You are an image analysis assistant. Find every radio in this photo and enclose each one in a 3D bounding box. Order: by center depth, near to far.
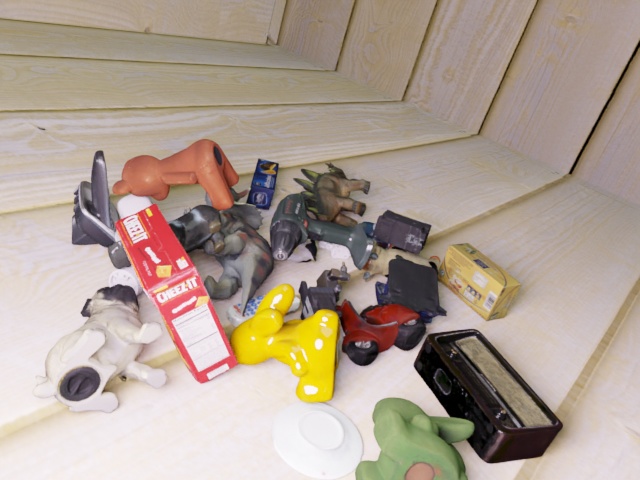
[{"bbox_3d":[0.264,0.246,0.881,0.131,0.073,0.230,3,30,-28],"label":"radio"}]

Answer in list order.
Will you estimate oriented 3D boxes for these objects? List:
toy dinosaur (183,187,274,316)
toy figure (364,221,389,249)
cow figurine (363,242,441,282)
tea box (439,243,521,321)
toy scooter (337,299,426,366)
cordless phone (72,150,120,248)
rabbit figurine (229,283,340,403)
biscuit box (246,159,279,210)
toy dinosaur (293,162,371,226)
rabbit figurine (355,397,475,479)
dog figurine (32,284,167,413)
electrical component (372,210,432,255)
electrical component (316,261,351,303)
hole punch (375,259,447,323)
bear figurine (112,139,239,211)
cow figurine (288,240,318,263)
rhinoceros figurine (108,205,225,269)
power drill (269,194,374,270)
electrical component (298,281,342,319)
[{"bbox_3d":[-0.158,0.015,1.036,0.192,0.131,0.405,-4,40,-34],"label":"toy dinosaur"},{"bbox_3d":[0.164,0.007,1.299,0.155,0.057,0.064,27,67,15],"label":"toy figure"},{"bbox_3d":[0.164,0.057,1.177,0.195,0.085,0.127,21,21,5],"label":"cow figurine"},{"bbox_3d":[0.351,0.091,1.204,0.068,0.098,0.170,-3,35,-34],"label":"tea box"},{"bbox_3d":[0.093,0.150,0.967,0.184,0.075,0.135,-12,37,-37],"label":"toy scooter"},{"bbox_3d":[-0.415,-0.092,0.998,0.089,0.184,0.147,-1,32,-23],"label":"cordless phone"},{"bbox_3d":[-0.058,0.155,0.808,0.173,0.162,0.122,3,34,13],"label":"rabbit figurine"},{"bbox_3d":[-0.147,-0.147,1.397,0.063,0.059,0.203,14,27,-8],"label":"biscuit box"},{"bbox_3d":[0.031,-0.130,1.428,0.199,0.105,0.471,17,22,6],"label":"toy dinosaur"},{"bbox_3d":[0.128,0.265,0.725,0.159,0.121,0.170,8,13,-5],"label":"rabbit figurine"},{"bbox_3d":[-0.317,0.137,0.742,0.172,0.121,0.191,-3,19,-39],"label":"dog figurine"},{"bbox_3d":[0.188,-0.022,1.218,0.115,0.058,0.134,22,16,11],"label":"electrical component"},{"bbox_3d":[0.024,0.087,1.024,0.045,0.102,0.078,4,55,-20],"label":"electrical component"},{"bbox_3d":[0.173,0.114,1.085,0.142,0.092,0.116,16,50,-11],"label":"hole punch"},{"bbox_3d":[-0.267,-0.109,0.993,0.196,0.131,0.120,-19,35,10],"label":"bear figurine"},{"bbox_3d":[-0.055,-0.013,1.189,0.098,0.068,0.167,13,30,-19],"label":"cow figurine"},{"bbox_3d":[-0.247,-0.004,0.877,0.190,0.073,0.112,-26,58,-21],"label":"rhinoceros figurine"},{"bbox_3d":[-0.002,-0.003,1.077,0.207,0.085,0.232,11,29,-13],"label":"power drill"},{"bbox_3d":[-0.005,0.122,0.962,0.048,0.074,0.119,7,26,-18],"label":"electrical component"}]
